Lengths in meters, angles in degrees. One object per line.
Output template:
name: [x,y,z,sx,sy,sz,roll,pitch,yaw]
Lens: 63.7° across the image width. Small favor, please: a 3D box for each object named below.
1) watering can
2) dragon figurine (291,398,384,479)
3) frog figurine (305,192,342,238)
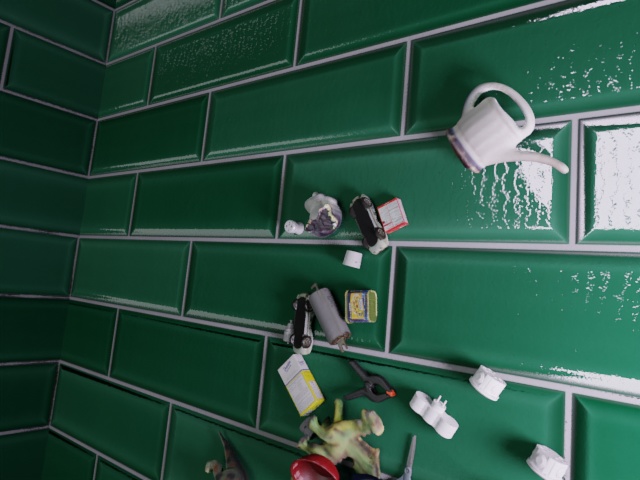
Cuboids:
watering can: [0.473,-0.260,1.363,0.221,0.103,0.354,-40,59,27]
dragon figurine: [0.065,0.636,1.514,0.245,0.123,0.404,34,113,30]
frog figurine: [0.005,-0.087,1.727,0.162,0.122,0.135,-106,36,-67]
